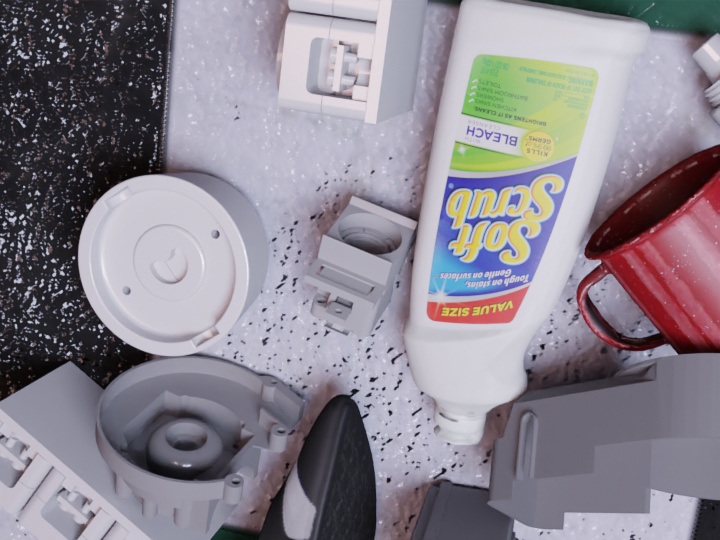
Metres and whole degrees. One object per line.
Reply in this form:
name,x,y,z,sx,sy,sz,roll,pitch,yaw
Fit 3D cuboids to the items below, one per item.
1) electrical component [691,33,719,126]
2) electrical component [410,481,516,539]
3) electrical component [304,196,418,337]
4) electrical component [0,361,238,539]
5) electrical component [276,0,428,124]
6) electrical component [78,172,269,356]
electrical component,0.199,-0.094,0.557,0.043,0.043,0.062,-42,88,20
electrical component,0.057,0.196,0.629,0.056,0.108,0.108,6,104,11
electrical component,0.000,0.000,0.621,0.042,0.081,0.063,24,130,9
electrical component,-0.167,0.141,0.687,0.150,0.089,0.061,40,110,4
electrical component,-0.001,-0.160,0.571,0.062,0.089,0.150,11,105,13
electrical component,-0.107,-0.008,0.652,0.108,0.060,0.108,3,104,15
